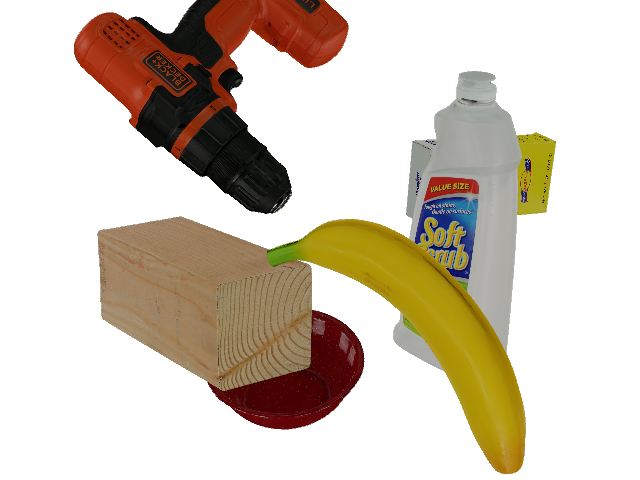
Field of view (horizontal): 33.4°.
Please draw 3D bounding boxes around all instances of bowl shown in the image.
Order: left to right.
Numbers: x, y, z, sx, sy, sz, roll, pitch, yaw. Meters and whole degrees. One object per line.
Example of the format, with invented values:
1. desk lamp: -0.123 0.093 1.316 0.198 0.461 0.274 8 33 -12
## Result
1. bowl: -0.035 0.139 1.083 0.162 0.055 0.162 -2 36 2

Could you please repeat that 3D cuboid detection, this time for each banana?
1. banana: 0.061 0.049 0.632 0.198 0.070 0.037 43 28 9

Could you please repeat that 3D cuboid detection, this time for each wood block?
1. wood block: -0.104 0.047 0.915 0.090 0.090 0.206 -11 18 -36

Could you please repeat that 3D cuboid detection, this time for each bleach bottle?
1. bleach bottle: 0.115 -0.016 0.883 0.067 0.251 0.103 -20 31 -37

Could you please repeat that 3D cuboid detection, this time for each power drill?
1. power drill: -0.058 -0.124 0.780 0.187 0.184 0.057 -47 0 -41

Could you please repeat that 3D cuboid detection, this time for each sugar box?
1. sugar box: 0.189 -0.073 1.252 0.175 0.093 0.048 -8 22 -27
